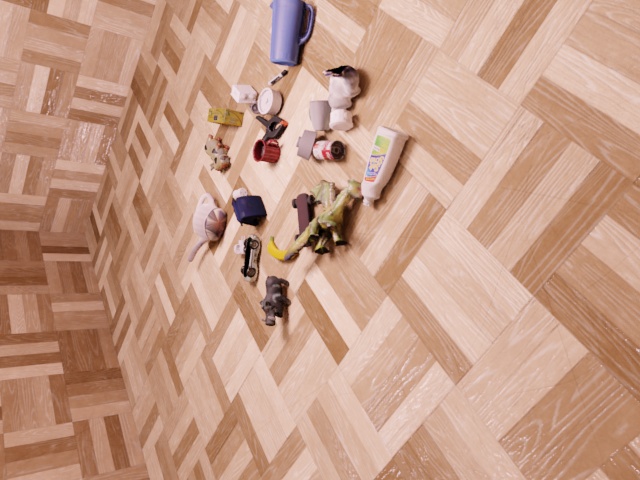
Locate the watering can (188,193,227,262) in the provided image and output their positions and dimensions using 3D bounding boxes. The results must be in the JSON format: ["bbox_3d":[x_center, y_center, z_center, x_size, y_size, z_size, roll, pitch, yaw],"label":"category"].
[{"bbox_3d":[-0.539,-0.046,2.423,0.225,0.104,0.347,15,96,50],"label":"watering can"}]

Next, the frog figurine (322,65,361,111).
[{"bbox_3d":[0.082,-0.507,1.754,0.138,0.125,0.156,14,134,42],"label":"frog figurine"}]

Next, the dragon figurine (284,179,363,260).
[{"bbox_3d":[0.005,-0.089,1.778,0.406,0.121,0.248,-23,53,40],"label":"dragon figurine"}]
